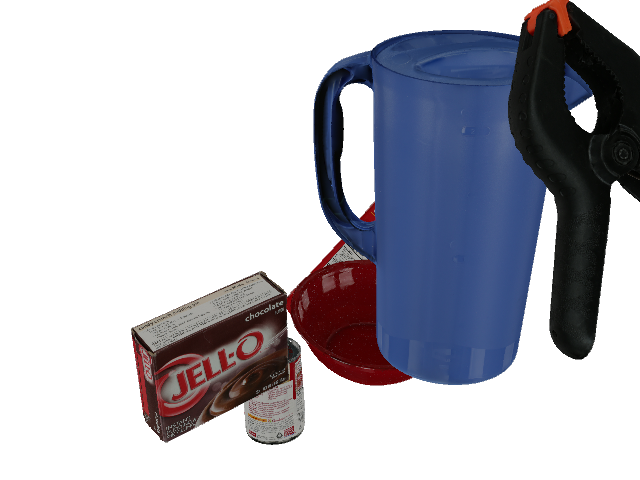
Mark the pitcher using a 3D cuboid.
[{"bbox_3d":[0.088,-0.024,0.770,0.144,0.243,0.149,-16,31,-31],"label":"pitcher"}]

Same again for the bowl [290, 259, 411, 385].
[{"bbox_3d":[0.050,0.086,1.010,0.162,0.055,0.162,3,36,-3],"label":"bowl"}]

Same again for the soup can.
[{"bbox_3d":[-0.053,0.166,1.183,0.068,0.102,0.068,-2,23,1],"label":"soup can"}]

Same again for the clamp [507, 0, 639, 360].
[{"bbox_3d":[0.133,-0.030,0.520,0.120,0.171,0.039,-33,4,-23],"label":"clamp"}]

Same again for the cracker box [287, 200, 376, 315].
[{"bbox_3d":[0.069,0.008,1.275,0.214,0.072,0.163,-49,-10,34],"label":"cracker box"}]

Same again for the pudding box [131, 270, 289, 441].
[{"bbox_3d":[-0.078,0.083,0.776,0.113,0.090,0.039,-26,46,-28],"label":"pudding box"}]
